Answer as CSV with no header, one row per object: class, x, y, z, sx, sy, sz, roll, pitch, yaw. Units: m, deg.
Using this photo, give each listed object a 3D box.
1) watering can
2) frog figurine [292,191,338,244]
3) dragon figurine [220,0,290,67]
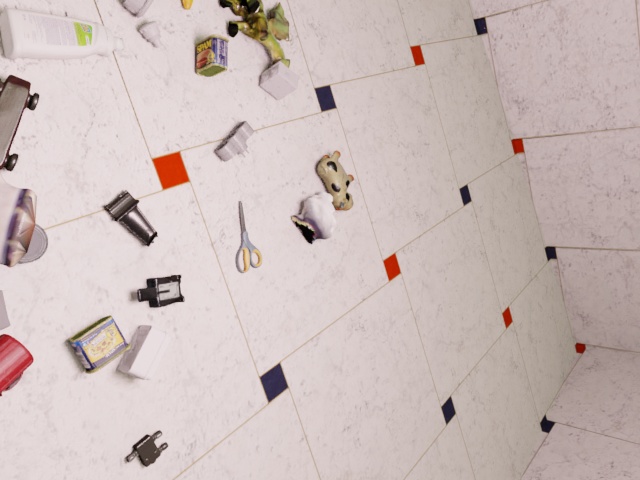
watering can,-0.658,0.001,0.940,0.223,0.104,0.350,14,82,-24
frog figurine,0.005,-0.081,1.615,0.137,0.121,0.162,45,65,-8
dragon figurine,-0.178,-0.690,1.563,0.245,0.121,0.409,-21,99,-62
